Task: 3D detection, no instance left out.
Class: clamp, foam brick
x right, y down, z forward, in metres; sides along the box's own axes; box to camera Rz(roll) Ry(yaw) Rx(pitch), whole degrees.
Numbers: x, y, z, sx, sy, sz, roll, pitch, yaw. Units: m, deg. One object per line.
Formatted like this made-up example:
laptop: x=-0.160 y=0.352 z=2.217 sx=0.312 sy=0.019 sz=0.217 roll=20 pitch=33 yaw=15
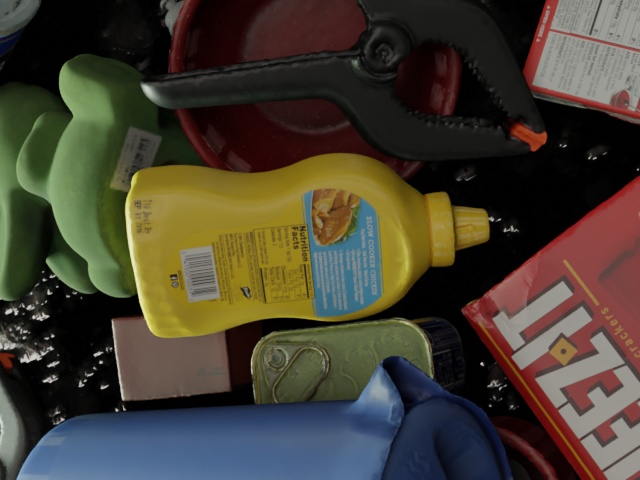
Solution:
clamp: x=-0.209 y=0.163 z=0.710 sx=0.120 sy=0.039 sz=0.171 roll=6 pitch=91 yaw=20
foam brick: x=-0.079 y=0.068 z=0.656 sx=0.078 sy=0.051 sz=0.053 roll=-7 pitch=87 yaw=21
clamp: x=0.031 y=-0.111 z=0.556 sx=0.210 sy=0.036 sz=0.165 roll=21 pitch=106 yaw=-9

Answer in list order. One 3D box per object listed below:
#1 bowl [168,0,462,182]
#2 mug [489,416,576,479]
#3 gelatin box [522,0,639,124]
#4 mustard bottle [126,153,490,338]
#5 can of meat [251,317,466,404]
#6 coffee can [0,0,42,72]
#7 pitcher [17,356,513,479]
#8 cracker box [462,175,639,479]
bowl: x=-0.003 y=-0.099 z=0.610 sx=0.162 sy=0.055 sz=0.162 roll=0 pitch=108 yaw=-1
mug: x=0.103 y=0.142 z=0.567 sx=0.117 sy=0.081 sz=0.093 roll=14 pitch=94 yaw=21
gelatin box: x=0.162 y=-0.105 z=0.579 sx=0.089 sy=0.030 sz=0.073 roll=18 pitch=94 yaw=20
mustard bottle: x=-0.004 y=0.000 z=0.583 sx=0.191 sy=0.058 sz=0.096 roll=-5 pitch=119 yaw=1
can of meat: x=0.025 y=0.074 z=0.598 sx=0.102 sy=0.083 sz=0.057 roll=-8 pitch=86 yaw=20
coffee can: x=-0.248 y=-0.130 z=0.671 sx=0.141 sy=0.102 sz=0.103 roll=-41 pitch=73 yaw=44
pitcher: x=-0.035 y=0.152 z=0.522 sx=0.243 sy=0.145 sz=0.149 roll=-6 pitch=49 yaw=36
cracker box: x=0.205 y=0.037 z=0.536 sx=0.214 sy=0.072 sz=0.164 roll=-39 pitch=75 yaw=16
